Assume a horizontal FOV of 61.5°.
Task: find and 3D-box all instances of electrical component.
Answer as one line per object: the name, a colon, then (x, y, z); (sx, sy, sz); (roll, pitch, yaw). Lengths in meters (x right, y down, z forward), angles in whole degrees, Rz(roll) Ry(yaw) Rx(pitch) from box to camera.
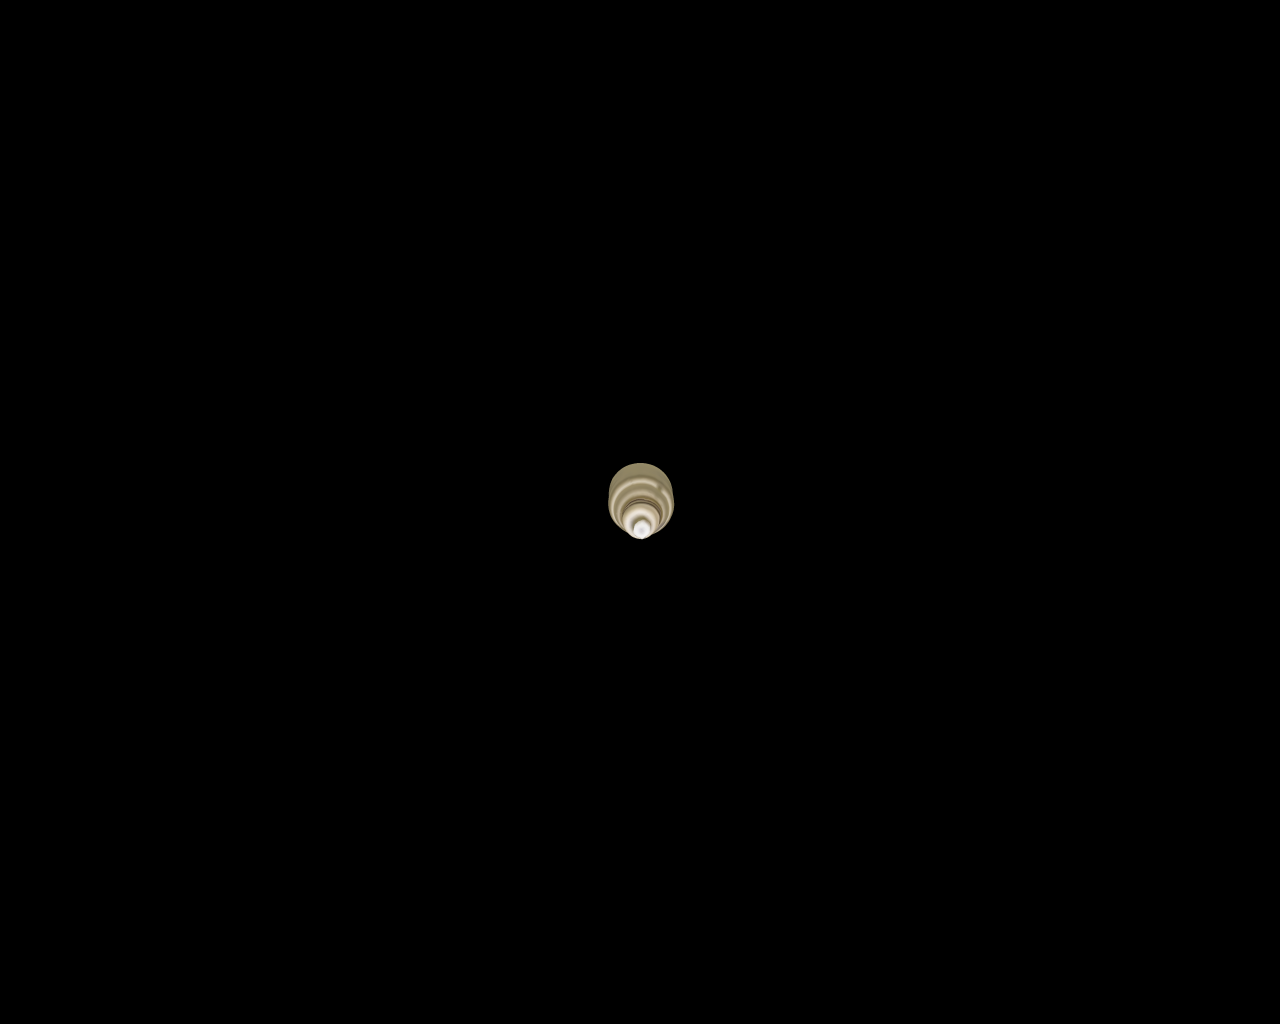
electrical component: (0.001, -0.003, 0.650); (0.040, 0.040, 0.078); (0, 19, 0)
